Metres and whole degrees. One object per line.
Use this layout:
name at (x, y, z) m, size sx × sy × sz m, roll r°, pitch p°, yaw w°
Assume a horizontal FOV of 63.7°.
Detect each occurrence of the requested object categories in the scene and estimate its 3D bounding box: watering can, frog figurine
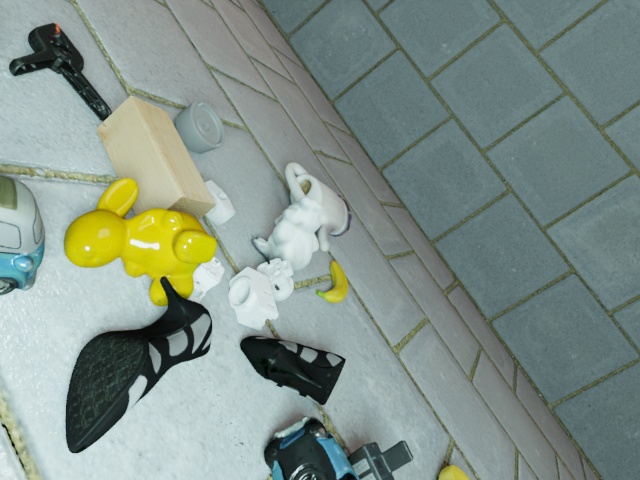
watering can at (0.004, -0.069, 1.376) m, size 0.221 × 0.103 × 0.355 m, roll 32°, pitch 26°, yaw -47°
frog figurine at (-0.045, -0.008, 1.061) m, size 0.136 × 0.158 × 0.125 m, roll 30°, pitch 30°, yaw -51°
